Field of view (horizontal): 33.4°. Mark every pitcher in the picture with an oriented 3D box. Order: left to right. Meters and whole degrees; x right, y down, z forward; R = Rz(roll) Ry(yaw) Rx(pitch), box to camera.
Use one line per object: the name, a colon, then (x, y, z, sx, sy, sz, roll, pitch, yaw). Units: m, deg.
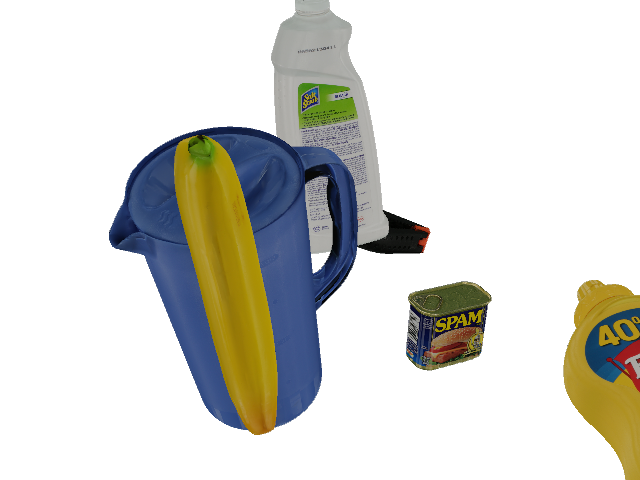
pitcher: (-0.054, 0.036, 0.852, 0.149, 0.243, 0.144, 9, 47, 19)

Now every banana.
banana: (-0.055, 0.018, 0.605, 0.037, 0.198, 0.069, -8, 31, 6)

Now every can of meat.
can of meat: (0.156, 0.106, 1.322, 0.101, 0.084, 0.057, -11, 30, -25)

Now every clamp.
clamp: (0.022, -0.018, 1.191, 0.210, 0.036, 0.164, 15, 21, -7)

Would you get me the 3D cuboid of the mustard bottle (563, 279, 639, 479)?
mustard bottle: (0.193, 0.084, 0.606, 0.096, 0.058, 0.192, -10, 35, -8)

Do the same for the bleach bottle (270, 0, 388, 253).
bleach bottle: (0.008, -0.114, 1.006, 0.102, 0.251, 0.068, -14, 30, -16)
